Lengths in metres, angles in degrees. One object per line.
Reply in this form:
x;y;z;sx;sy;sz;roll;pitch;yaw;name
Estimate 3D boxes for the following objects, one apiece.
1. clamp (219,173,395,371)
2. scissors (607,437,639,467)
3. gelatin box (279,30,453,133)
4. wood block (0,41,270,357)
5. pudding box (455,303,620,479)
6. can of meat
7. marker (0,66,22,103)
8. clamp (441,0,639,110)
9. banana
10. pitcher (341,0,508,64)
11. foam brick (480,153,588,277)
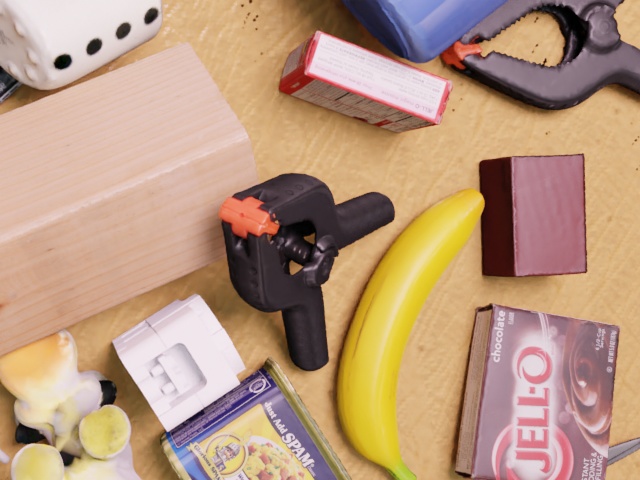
-0.004;0.001;0.613;0.039;0.171;0.120;17;73;21;clamp
0.128;0.190;0.705;0.201;0.016;0.096;-5;94;-13;scissors
0.026;-0.094;0.647;0.089;0.073;0.030;18;86;-13;gelatin box
-0.142;-0.015;0.584;0.206;0.090;0.091;-24;54;-12;wood block
0.140;0.103;0.688;0.090;0.039;0.113;10;79;-12;pudding box
-0.036;0.137;0.645;0.084;0.057;0.102;-33;97;-9;can of meat
-0.199;-0.081;0.622;0.121;0.020;0.020;-45;100;-9;marker
0.182;-0.148;0.702;0.209;0.036;0.164;-4;91;-13;clamp
0.051;0.056;0.677;0.069;0.037;0.198;16;89;-36;banana
0.113;-0.215;0.615;0.243;0.145;0.149;-41;128;0;pitcher
0.137;-0.015;0.685;0.051;0.053;0.078;-2;92;-14;foam brick
